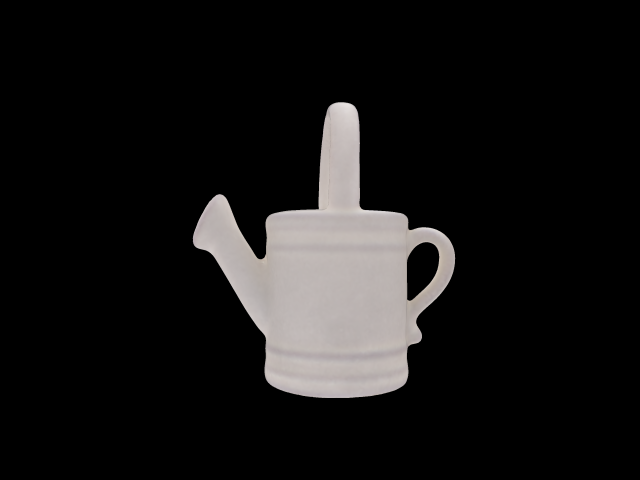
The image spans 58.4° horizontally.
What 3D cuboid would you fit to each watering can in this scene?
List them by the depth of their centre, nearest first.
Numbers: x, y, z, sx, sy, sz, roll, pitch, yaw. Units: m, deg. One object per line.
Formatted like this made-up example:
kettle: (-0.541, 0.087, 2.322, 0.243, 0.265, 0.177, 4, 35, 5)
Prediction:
watering can: (0.004, 0.001, 0.398, 0.173, 0.194, 0.100, 0, 0, -24)
